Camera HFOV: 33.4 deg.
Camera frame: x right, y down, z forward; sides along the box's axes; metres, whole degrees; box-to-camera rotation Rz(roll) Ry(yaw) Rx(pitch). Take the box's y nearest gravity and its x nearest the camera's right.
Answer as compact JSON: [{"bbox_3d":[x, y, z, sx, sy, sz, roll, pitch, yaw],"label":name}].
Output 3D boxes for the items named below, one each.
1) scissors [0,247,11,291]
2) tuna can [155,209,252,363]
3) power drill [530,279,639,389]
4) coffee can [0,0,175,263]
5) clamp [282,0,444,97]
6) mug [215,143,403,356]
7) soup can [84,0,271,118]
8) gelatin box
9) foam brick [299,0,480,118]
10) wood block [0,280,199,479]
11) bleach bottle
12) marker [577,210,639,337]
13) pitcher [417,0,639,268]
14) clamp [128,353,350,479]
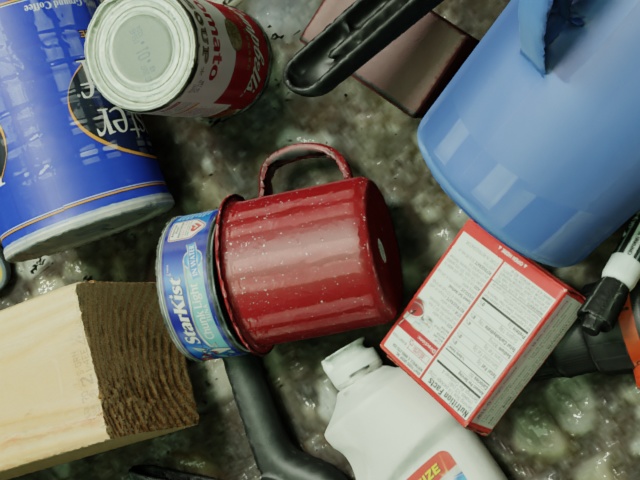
[{"bbox_3d":[-0.279,-0.014,0.682,0.096,0.016,0.201,-31,110,7],"label":"scissors"},{"bbox_3d":[-0.059,0.025,0.611,0.034,0.086,0.086,-10,92,18],"label":"tuna can"},{"bbox_3d":[0.180,0.100,0.518,0.185,0.057,0.187,-17,66,29],"label":"power drill"},{"bbox_3d":[-0.157,-0.069,0.626,0.103,0.102,0.140,-20,89,20],"label":"coffee can"},{"bbox_3d":[0.076,-0.161,0.494,0.036,0.209,0.165,52,154,34],"label":"clamp"},{"bbox_3d":[-0.004,0.001,0.593,0.081,0.093,0.117,-12,69,15],"label":"mug"},{"bbox_3d":[-0.077,-0.103,0.595,0.069,0.102,0.068,2,96,19],"label":"soup can"},{"bbox_3d":[0.084,0.045,0.559,0.073,0.030,0.089,41,100,41],"label":"gelatin box"},{"bbox_3d":[0.040,-0.108,0.580,0.078,0.053,0.051,36,106,11],"label":"foam brick"},{"bbox_3d":[-0.189,0.097,0.647,0.206,0.090,0.090,-20,79,25],"label":"wood block"},{"bbox_3d":[0.070,0.173,0.593,0.103,0.068,0.251,-32,83,13],"label":"bleach bottle"},{"bbox_3d":[0.162,-0.003,0.533,0.020,0.020,0.121,29,71,14],"label":"marker"},{"bbox_3d":[0.151,-0.106,0.488,0.149,0.145,0.243,35,114,-11],"label":"pitcher"},{"bbox_3d":[-0.026,0.142,0.637,0.171,0.039,0.120,31,108,15],"label":"clamp"}]
